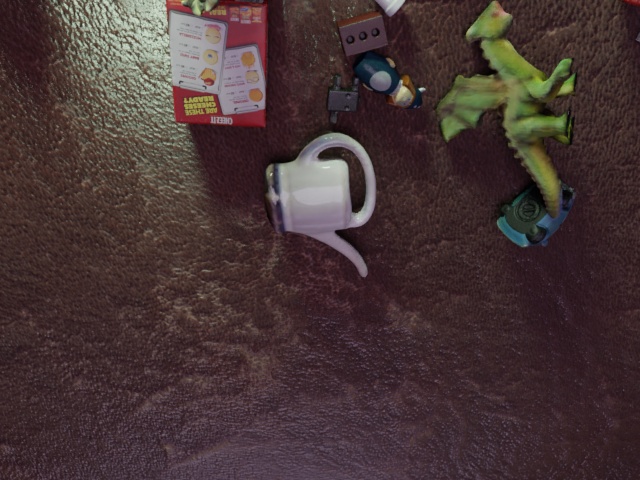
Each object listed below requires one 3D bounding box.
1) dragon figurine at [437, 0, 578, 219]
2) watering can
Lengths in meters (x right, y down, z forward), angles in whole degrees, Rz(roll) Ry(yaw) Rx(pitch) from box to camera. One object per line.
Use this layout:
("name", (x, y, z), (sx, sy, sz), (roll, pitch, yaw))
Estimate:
("dragon figurine", (0.342, -0.226, 0.958), (0.243, 0.124, 0.402), (7, 120, 25))
("watering can", (0.003, -0.053, 1.050), (0.224, 0.106, 0.340), (-4, 123, 1))
